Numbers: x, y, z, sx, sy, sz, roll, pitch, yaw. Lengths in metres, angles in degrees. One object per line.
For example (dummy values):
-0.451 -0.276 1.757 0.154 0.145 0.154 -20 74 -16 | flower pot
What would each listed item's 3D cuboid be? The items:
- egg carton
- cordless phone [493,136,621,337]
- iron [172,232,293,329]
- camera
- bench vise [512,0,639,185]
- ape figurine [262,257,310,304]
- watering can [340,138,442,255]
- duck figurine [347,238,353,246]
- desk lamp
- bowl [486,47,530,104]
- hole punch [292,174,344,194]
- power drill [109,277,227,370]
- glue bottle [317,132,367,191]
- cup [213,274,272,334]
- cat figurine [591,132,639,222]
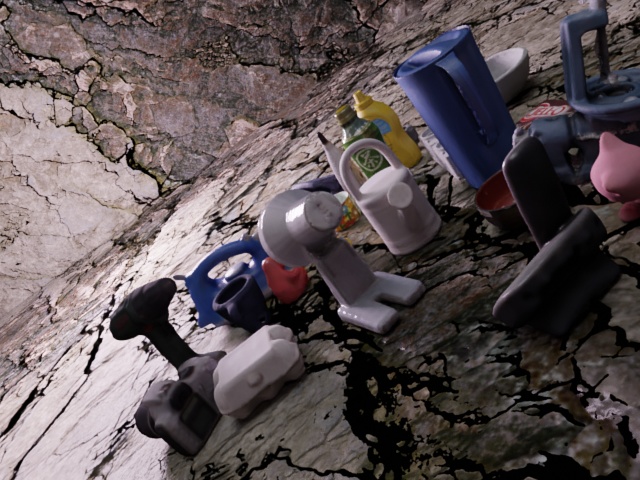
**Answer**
-0.094 0.197 0.863 0.150 0.069 0.107 -38 21 0 | egg carton
0.221 -0.004 0.609 0.148 0.185 0.094 -45 22 -17 | cordless phone
-0.162 0.059 1.152 0.258 0.142 0.118 -35 21 7 | iron
-0.231 0.258 0.913 0.136 0.101 0.143 -21 27 38 | camera
0.342 -0.186 0.738 0.207 0.220 0.121 -33 22 14 | bench vise
-0.071 0.067 1.059 0.077 0.092 0.076 -20 28 39 | ape figurine
0.110 -0.077 0.922 0.101 0.194 0.172 -47 23 -21 | watering can
0.010 0.004 1.068 0.077 0.086 0.104 -37 21 3 | duck figurine
0.019 0.016 0.851 0.118 0.214 0.202 -46 23 -18 | desk lamp
0.362 -0.318 1.178 0.167 0.075 0.167 -32 22 15 | bowl
0.003 -0.120 1.324 0.108 0.091 0.101 -6 38 54 | hole punch
-0.268 0.164 1.015 0.229 0.209 0.076 -20 28 38 | power drill
0.046 -0.162 1.227 0.037 0.173 0.078 -27 24 25 | glue bottle
-0.130 0.128 1.026 0.091 0.095 0.117 -35 21 7 | cup
0.357 -0.080 0.639 0.128 0.118 0.067 -40 22 -6 | cat figurine
